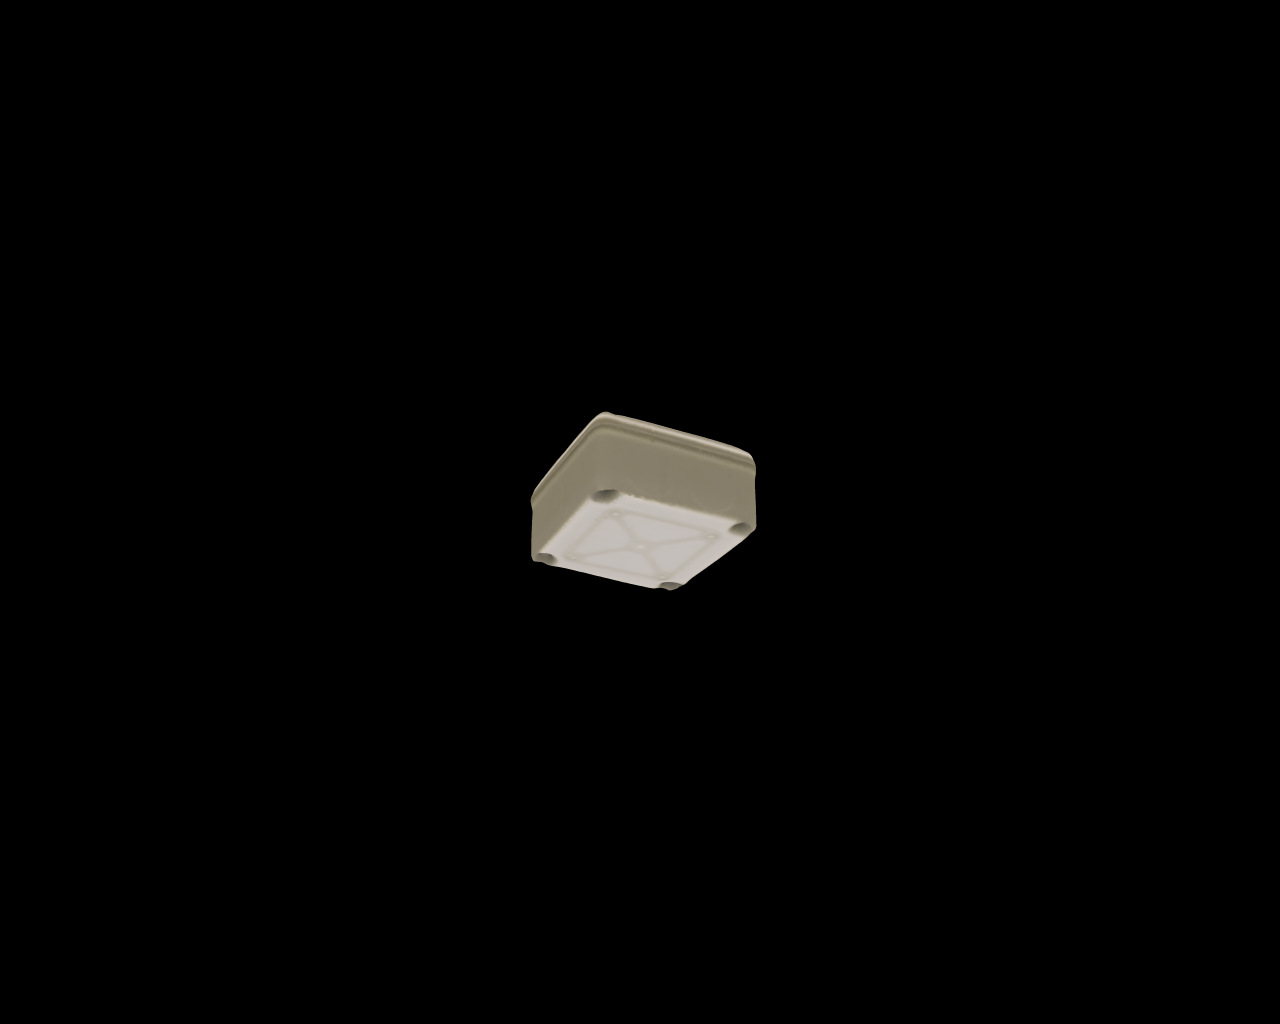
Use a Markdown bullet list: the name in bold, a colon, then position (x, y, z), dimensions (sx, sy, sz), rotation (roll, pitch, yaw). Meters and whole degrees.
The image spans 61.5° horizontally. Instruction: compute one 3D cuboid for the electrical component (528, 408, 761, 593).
- **electrical component**: position (0.001, -0.003, 0.650), dimensions (0.109, 0.056, 0.108), rotation (14, -32, -24)
